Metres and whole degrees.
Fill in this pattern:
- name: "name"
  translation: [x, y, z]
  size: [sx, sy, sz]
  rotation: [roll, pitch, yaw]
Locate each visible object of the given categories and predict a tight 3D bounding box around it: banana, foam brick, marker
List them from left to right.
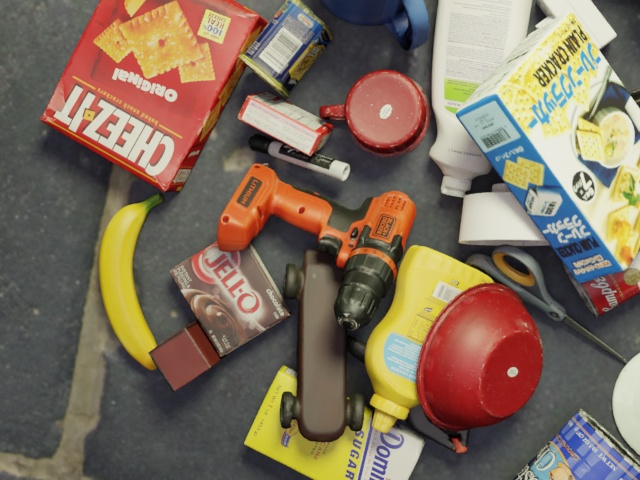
- name: "banana"
  translation: [-0.211, 0.046, 1.183]
  size: [0.069, 0.037, 0.198]
  rotation: [1, 92, 8]
- name: "foam brick"
  translation: [-0.143, 0.124, 1.158]
  size: [0.053, 0.078, 0.051]
  rotation: [-34, 89, 9]
- name: "marker"
  translation: [-0.025, -0.090, 1.147]
  size: [0.121, 0.020, 0.020]
  rotation: [21, 95, 23]

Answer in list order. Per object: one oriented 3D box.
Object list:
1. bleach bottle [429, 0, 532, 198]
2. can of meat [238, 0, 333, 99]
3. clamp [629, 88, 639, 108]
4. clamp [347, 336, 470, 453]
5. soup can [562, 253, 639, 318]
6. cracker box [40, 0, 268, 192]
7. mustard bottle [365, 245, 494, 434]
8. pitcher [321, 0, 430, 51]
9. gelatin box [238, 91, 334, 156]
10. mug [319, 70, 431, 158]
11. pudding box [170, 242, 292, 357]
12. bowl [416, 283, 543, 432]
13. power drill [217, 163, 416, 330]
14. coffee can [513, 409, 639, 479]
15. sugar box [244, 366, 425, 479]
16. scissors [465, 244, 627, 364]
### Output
- name: "bleach bottle"
  translation: [0.156, -0.171, 1.117]
  size: [0.103, 0.068, 0.251]
  rotation: [13, 98, 19]
- name: "can of meat"
  translation: [-0.033, -0.201, 1.119]
  size: [0.057, 0.102, 0.084]
  rotation: [40, 94, 3]
- name: "clamp"
  translation: [0.386, -0.166, 1.087]
  size: [0.210, 0.036, 0.165]
  rotation: [17, 127, -6]
- name: "clamp"
  translation: [0.104, 0.153, 1.150]
  size: [0.120, 0.039, 0.171]
  rotation: [-20, 83, 14]
- name: "soup can"
  translation: [0.313, 0.027, 1.104]
  size: [0.102, 0.068, 0.068]
  rotation: [-30, 89, 6]
- name: "cracker box"
  translation: [-0.179, -0.182, 1.152]
  size: [0.164, 0.072, 0.214]
  rotation: [30, 96, 5]
- name: "mustard bottle"
  translation: [0.100, 0.109, 1.101]
  size: [0.096, 0.058, 0.191]
  rotation: [25, 87, -16]
- name: "pitcher"
  translation: [0.061, -0.282, 1.033]
  size: [0.149, 0.243, 0.145]
  rotation: [21, 93, -1]
- name: "gelatin box"
  translation: [-0.036, -0.125, 1.134]
  size: [0.089, 0.073, 0.030]
  rotation: [27, 106, 4]
- name: "mug"
  translation: [0.057, -0.135, 1.120]
  size: [0.117, 0.081, 0.093]
  rotation: [3, 93, 7]
- name: "pudding box"
  translation: [-0.097, 0.057, 1.168]
  size: [0.090, 0.039, 0.113]
  rotation: [-31, 89, 6]
- name: "bowl"
  translation: [0.175, 0.128, 1.084]
  size: [0.161, 0.055, 0.162]
  rotation: [-12, 111, -34]
- name: "power drill"
  translation: [-0.007, 0.001, 1.103]
  size: [0.188, 0.184, 0.057]
  rotation: [18, 136, 9]
- name: "coffee can"
  translation: [0.259, 0.261, 1.103]
  size: [0.103, 0.102, 0.140]
  rotation: [42, 96, 3]
- name: "sugar box"
  translation: [0.017, 0.218, 1.159]
  size: [0.176, 0.048, 0.093]
  rotation: [25, 95, 6]
- name: "scissors"
  translation: [0.245, 0.063, 1.110]
  size: [0.202, 0.096, 0.016]
  rotation: [28, 63, 7]
